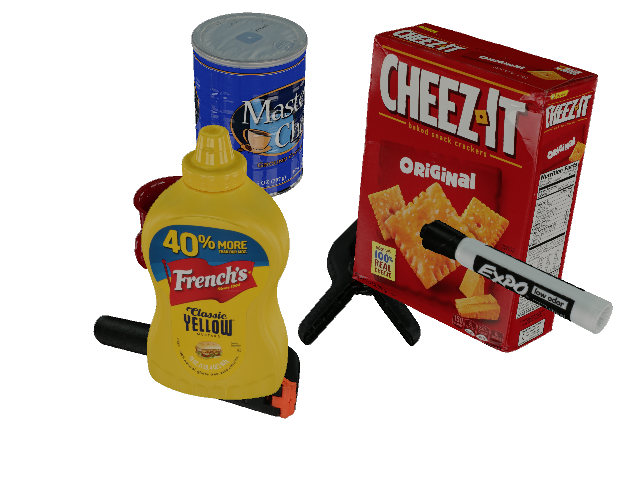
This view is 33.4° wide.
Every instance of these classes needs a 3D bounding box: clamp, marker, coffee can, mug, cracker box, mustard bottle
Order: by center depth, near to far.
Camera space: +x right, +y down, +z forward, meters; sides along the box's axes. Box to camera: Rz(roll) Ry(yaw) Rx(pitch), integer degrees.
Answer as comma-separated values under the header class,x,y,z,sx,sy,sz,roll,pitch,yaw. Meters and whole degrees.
class,x,y,z,sx,sy,sz,roll,pitch,yaw
marker,0.106,0.018,0.600,0.121,0.020,0.020,28,16,33
mustard bottle,-0.069,0.014,0.706,0.096,0.192,0.058,7,30,8
cracker box,0.110,-0.042,0.825,0.071,0.214,0.164,-22,36,-40
clamp,-0.074,0.094,0.915,0.164,0.036,0.210,-11,22,-39
coffee can,-0.065,-0.124,0.980,0.103,0.140,0.103,2,36,-1
clamp,0.053,0.044,1.096,0.120,0.171,0.039,10,-38,9
mug,-0.168,-0.009,1.202,0.093,0.081,0.117,17,37,23
